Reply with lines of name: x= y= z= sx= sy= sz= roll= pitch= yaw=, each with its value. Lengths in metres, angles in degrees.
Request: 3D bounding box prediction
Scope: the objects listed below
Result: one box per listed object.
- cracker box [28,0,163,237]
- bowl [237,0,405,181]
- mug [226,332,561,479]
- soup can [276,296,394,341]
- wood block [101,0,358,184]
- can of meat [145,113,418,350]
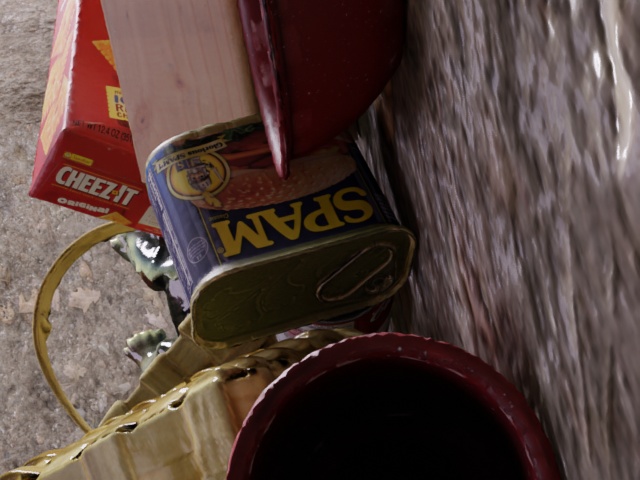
cracker box: x=-0.091 y=-0.100 z=0.698 sx=0.072 sy=0.164 sz=0.213 roll=-49 pitch=33 yaw=40
bowl: x=-0.004 y=-0.107 z=0.411 sx=0.162 sy=0.055 sz=0.162 roll=169 pitch=90 yaw=-86
mug: x=0.031 y=0.090 z=0.325 sx=0.117 sy=0.093 sz=0.081 roll=40 pitch=170 yaw=16
soup can: x=0.005 y=0.027 z=0.560 sx=0.102 sy=0.068 sz=0.068 roll=87 pitch=171 yaw=-68
wood block: x=-0.053 y=-0.138 z=0.545 sx=0.090 sy=0.090 sz=0.206 roll=-34 pitch=-59 yaw=-49
can of meat: x=-0.021 y=-0.009 z=0.476 sx=0.057 sy=0.102 sz=0.084 roll=95 pitch=155 yaw=-53
